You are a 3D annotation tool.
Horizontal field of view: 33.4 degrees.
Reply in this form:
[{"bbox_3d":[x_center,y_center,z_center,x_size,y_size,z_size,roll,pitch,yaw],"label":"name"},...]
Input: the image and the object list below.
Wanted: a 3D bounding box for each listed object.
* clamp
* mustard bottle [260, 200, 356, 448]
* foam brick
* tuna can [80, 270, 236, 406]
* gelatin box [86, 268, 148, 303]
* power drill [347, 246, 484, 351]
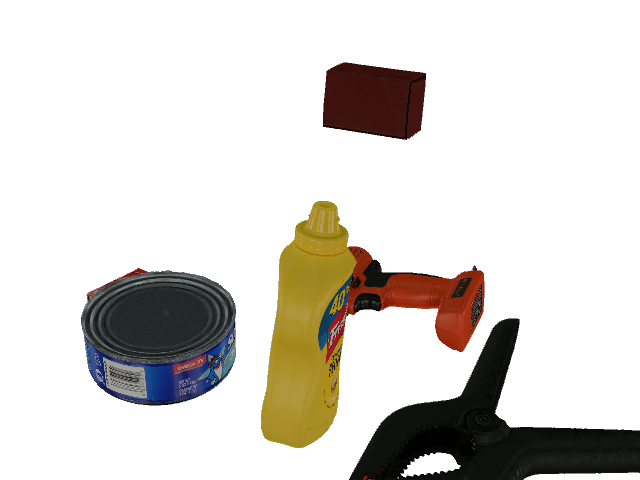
[{"bbox_3d":[0.100,0.119,0.676,0.209,0.036,0.165,-16,33,-22],"label":"clamp"},{"bbox_3d":[-0.007,0.060,0.839,0.058,0.192,0.096,13,25,15],"label":"mustard bottle"},{"bbox_3d":[0.047,-0.122,0.926,0.078,0.051,0.053,11,20,18],"label":"foam brick"},{"bbox_3d":[-0.090,0.054,0.602,0.086,0.034,0.086,0,32,0],"label":"tuna can"},{"bbox_3d":[-0.165,0.061,1.014,0.089,0.030,0.073,19,28,28],"label":"gelatin box"},{"bbox_3d":[0.071,0.068,1.143,0.188,0.057,0.184,9,30,21],"label":"power drill"}]
